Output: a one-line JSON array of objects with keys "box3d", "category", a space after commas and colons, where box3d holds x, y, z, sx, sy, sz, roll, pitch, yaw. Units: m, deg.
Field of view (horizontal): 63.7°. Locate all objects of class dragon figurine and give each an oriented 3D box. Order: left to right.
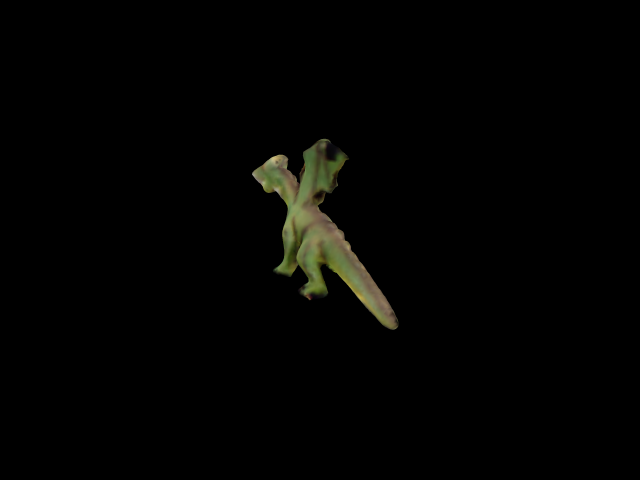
[{"box3d": [0.003, -0.043, 0.850, 0.123, 0.239, 0.414, -14, 26, -33], "category": "dragon figurine"}]
